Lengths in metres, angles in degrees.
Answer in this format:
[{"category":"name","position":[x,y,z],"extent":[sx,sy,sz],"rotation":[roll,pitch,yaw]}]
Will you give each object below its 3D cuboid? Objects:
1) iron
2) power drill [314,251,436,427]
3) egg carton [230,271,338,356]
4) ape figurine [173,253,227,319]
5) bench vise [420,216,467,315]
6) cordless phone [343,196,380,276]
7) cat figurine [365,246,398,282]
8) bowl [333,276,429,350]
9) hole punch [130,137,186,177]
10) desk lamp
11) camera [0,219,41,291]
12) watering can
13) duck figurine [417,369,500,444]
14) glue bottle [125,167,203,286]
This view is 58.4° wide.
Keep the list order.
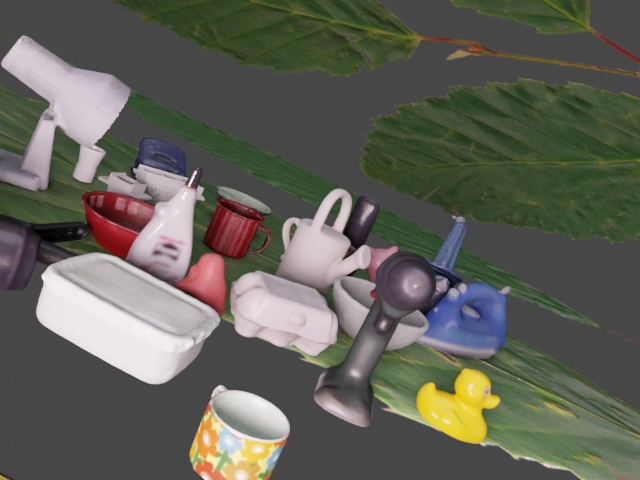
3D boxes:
[{"category":"iron","position":[0.280,0.140,1.106],"extent":[0.259,0.141,0.118],"rotation":[13,17,-46]},{"category":"power drill","position":[0.072,0.105,0.674],"extent":[0.075,0.208,0.230],"rotation":[26,12,2]},{"category":"egg carton","position":[-0.050,0.099,0.781],"extent":[0.151,0.069,0.107],"rotation":[20,13,-23]},{"category":"ape figurine","position":[-0.144,0.058,0.712],"extent":[0.078,0.092,0.076],"rotation":[16,16,-39]},{"category":"bench vise","position":[0.273,0.061,1.235],"extent":[0.122,0.220,0.207],"rotation":[22,13,-16]},{"category":"cordless phone","position":[0.034,-0.019,1.171],"extent":[0.147,0.185,0.094],"rotation":[27,12,7]},{"category":"cat figurine","position":[0.129,0.068,1.158],"extent":[0.067,0.118,0.127],"rotation":[15,16,-40]},{"category":"bowl","position":[0.085,0.128,0.921],"extent":[0.167,0.075,0.167],"rotation":[24,12,-5]},{"category":"hole punch","position":[-0.339,-0.159,1.230],"extent":[0.109,0.091,0.100],"rotation":[18,14,-32]},{"category":"desk lamp","position":[-0.426,-0.189,0.889],"extent":[0.204,0.213,0.117],"rotation":[18,14,-31]},{"category":"camera","position":[-0.338,0.002,0.534],"extent":[0.137,0.101,0.142],"rotation":[18,14,-30]},{"category":"watering can","position":[0.010,0.004,1.008],"extent":[0.172,0.194,0.101],"rotation":[27,12,7]},{"category":"duck figurine","position":[0.187,0.209,0.760],"extent":[0.104,0.086,0.077],"rotation":[26,12,0]},{"category":"glue bottle","position":[-0.189,-0.015,0.735],"extent":[0.078,0.173,0.037],"rotation":[17,15,-36]}]
